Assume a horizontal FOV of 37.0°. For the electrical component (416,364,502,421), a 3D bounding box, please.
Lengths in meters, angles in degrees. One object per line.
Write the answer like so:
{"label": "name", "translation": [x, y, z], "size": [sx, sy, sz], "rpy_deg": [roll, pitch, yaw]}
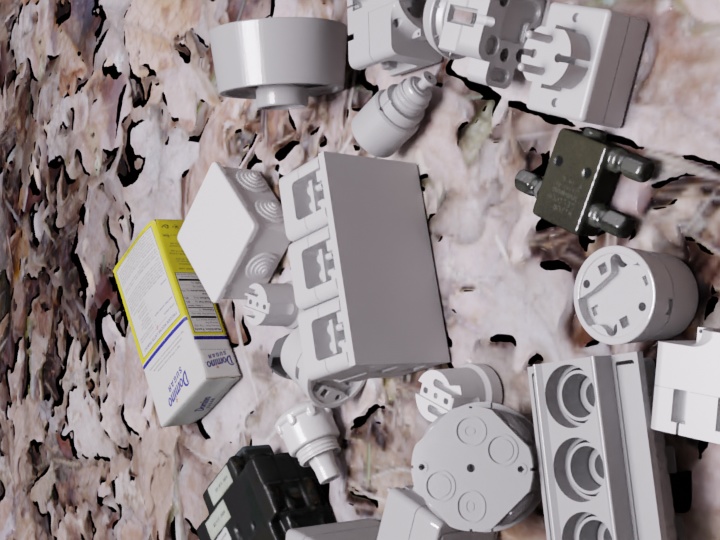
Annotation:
{"label": "electrical component", "translation": [0.066, 0.083, 0.719], "size": [0.040, 0.046, 0.040], "rpy_deg": [-4, 85, 50]}

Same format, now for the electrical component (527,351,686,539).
{"label": "electrical component", "translation": [0.143, 0.111, 0.613], "size": [0.079, 0.063, 0.121], "rpy_deg": [-15, 76, 49]}

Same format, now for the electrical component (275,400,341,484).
{"label": "electrical component", "translation": [-0.035, 0.135, 0.839], "size": [0.048, 0.048, 0.062], "rpy_deg": [-44, 63, 39]}

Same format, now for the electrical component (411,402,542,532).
{"label": "electrical component", "translation": [0.073, 0.121, 0.661], "size": [0.080, 0.051, 0.080], "rpy_deg": [-3, 81, 18]}

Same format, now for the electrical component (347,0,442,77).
{"label": "electrical component", "translation": [0.027, -0.192, 0.775], "size": [0.056, 0.050, 0.089], "rpy_deg": [-7, 83, 50]}

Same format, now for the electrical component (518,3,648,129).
{"label": "electrical component", "translation": [0.122, -0.124, 0.638], "size": [0.047, 0.077, 0.065], "rpy_deg": [25, 107, 48]}

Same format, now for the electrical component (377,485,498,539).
{"label": "electrical component", "translation": [0.052, 0.185, 0.717], "size": [0.061, 0.062, 0.096], "rpy_deg": [26, 108, 48]}

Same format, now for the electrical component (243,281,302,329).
{"label": "electrical component", "translation": [-0.067, 0.028, 0.879], "size": [0.040, 0.046, 0.040], "rpy_deg": [-4, 85, 50]}

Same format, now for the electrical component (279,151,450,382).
{"label": "electrical component", "translation": [0.000, 0.000, 0.768], "size": [0.062, 0.089, 0.150], "rpy_deg": [-23, 71, 47]}

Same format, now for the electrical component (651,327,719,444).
{"label": "electrical component", "translation": [0.202, 0.061, 0.554], "size": [0.089, 0.050, 0.055], "rpy_deg": [7, 93, 50]}

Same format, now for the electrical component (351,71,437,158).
{"label": "electrical component", "translation": [0.027, -0.115, 0.780], "size": [0.078, 0.040, 0.040], "rpy_deg": [-42, 58, 40]}

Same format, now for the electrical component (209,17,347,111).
{"label": "electrical component", "translation": [-0.062, -0.157, 0.841], "size": [0.108, 0.108, 0.060], "rpy_deg": [0, 94, 50]}

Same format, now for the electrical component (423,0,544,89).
{"label": "electrical component", "translation": [0.079, -0.164, 0.708], "size": [0.057, 0.058, 0.078], "rpy_deg": [26, 108, 44]}

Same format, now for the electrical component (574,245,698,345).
{"label": "electrical component", "translation": [0.158, 0.015, 0.612], "size": [0.055, 0.047, 0.055], "rpy_deg": [-4, 85, 50]}

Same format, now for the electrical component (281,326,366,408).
{"label": "electrical component", "translation": [-0.029, 0.071, 0.827], "size": [0.047, 0.055, 0.055], "rpy_deg": [36, 115, 49]}

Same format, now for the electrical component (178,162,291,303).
{"label": "electrical component", "translation": [-0.106, -0.031, 0.927], "size": [0.099, 0.048, 0.099], "rpy_deg": [55, 128, 36]}

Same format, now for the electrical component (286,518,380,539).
{"label": "electrical component", "translation": [-0.016, 0.217, 0.770], "size": [0.061, 0.096, 0.061], "rpy_deg": [9, 95, 51]}
